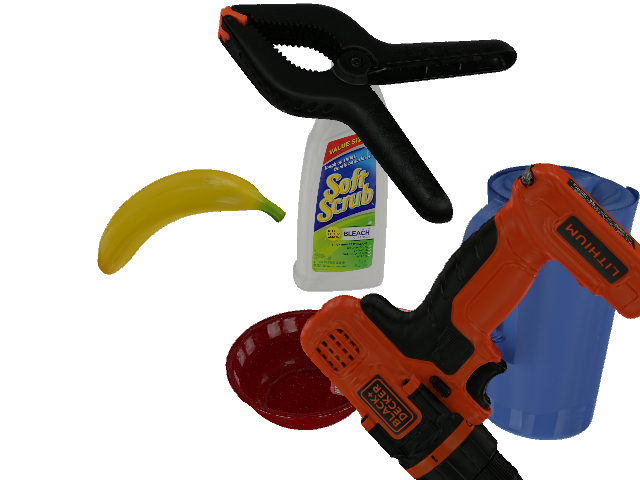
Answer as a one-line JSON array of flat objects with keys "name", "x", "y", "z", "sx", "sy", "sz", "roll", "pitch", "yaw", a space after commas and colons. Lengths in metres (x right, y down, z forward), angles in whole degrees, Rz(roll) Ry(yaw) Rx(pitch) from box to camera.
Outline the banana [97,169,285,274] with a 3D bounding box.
[{"name": "banana", "x": -0.128, "y": -0.020, "z": 0.918, "sx": 0.198, "sy": 0.069, "sz": 0.037, "roll": -15, "pitch": 15, "yaw": 29}]

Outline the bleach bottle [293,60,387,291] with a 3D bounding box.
[{"name": "bleach bottle", "x": 0.019, "y": -0.072, "z": 1.115, "sx": 0.102, "sy": 0.251, "sz": 0.068, "roll": -3, "pitch": 25, "yaw": -3}]

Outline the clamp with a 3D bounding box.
[{"name": "clamp", "x": 0.023, "y": -0.104, "z": 0.737, "sx": 0.210, "sy": 0.164, "sz": 0.036, "roll": 18, "pitch": -33, "yaw": 0}]

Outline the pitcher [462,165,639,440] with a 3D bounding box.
[{"name": "pitcher", "x": 0.204, "y": 0.060, "z": 0.989, "sx": 0.149, "sy": 0.243, "sz": 0.145, "roll": 6, "pitch": 21, "yaw": 10}]

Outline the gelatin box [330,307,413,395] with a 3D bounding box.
[{"name": "gelatin box", "x": 0.052, "y": 0.089, "z": 0.820, "sx": 0.089, "sy": 0.073, "sz": 0.030, "roll": 11, "pitch": 23, "yaw": 21}]

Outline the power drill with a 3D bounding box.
[{"name": "power drill", "x": 0.106, "y": 0.064, "z": 0.606, "sx": 0.188, "sy": 0.184, "sz": 0.057, "roll": -45, "pitch": -2, "yaw": 16}]

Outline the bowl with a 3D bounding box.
[{"name": "bowl", "x": -0.014, "y": 0.142, "z": 1.091, "sx": 0.162, "sy": 0.055, "sz": 0.162, "roll": -3, "pitch": 36, "yaw": 2}]
